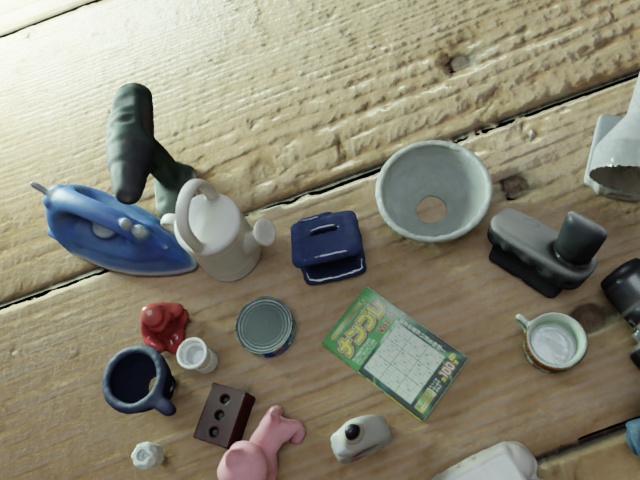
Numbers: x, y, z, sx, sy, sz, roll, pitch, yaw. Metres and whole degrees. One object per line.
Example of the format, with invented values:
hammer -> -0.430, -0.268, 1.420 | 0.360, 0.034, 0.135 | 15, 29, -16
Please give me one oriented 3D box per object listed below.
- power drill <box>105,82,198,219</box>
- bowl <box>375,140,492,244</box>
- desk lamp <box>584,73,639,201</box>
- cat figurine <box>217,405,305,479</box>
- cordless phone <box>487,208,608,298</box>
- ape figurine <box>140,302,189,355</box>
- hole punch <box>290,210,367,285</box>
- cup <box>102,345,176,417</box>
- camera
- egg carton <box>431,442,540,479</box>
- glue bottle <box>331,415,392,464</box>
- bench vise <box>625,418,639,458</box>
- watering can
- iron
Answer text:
power drill -> -0.259, -0.116, 0.881 | 0.075, 0.209, 0.229 | -16, 65, 3
bowl -> 0.168, -0.061, 0.854 | 0.167, 0.075, 0.167 | -4, 66, 9
desk lamp -> 0.424, -0.132, 0.762 | 0.117, 0.214, 0.203 | 14, 70, 16
cat figurine -> -0.083, 0.271, 0.731 | 0.067, 0.118, 0.128 | 27, 74, 20
cordless phone -> 0.297, -0.010, 0.748 | 0.147, 0.185, 0.094 | 31, 75, 21
ape figurine -> -0.234, 0.120, 0.838 | 0.078, 0.092, 0.076 | -41, 66, -8
hole punch -> 0.008, 0.003, 0.846 | 0.108, 0.091, 0.101 | -14, 65, 4
cup -> -0.231, 0.208, 0.798 | 0.117, 0.095, 0.092 | 33, 76, 21
camera -> 0.444, 0.080, 0.729 | 0.143, 0.101, 0.136 | -31, 65, -4
egg carton -> 0.203, 0.314, 0.688 | 0.150, 0.069, 0.107 | -28, 65, -3
glue bottle -> 0.045, 0.238, 0.692 | 0.078, 0.173, 0.037 | -30, 65, -3
bench vise -> 0.456, 0.177, 0.619 | 0.207, 0.220, 0.121 | -32, 65, -4
watering can -> -0.150, -0.019, 0.827 | 0.172, 0.194, 0.101 | -12, 65, 5
iron -> -0.321, -0.023, 0.889 | 0.257, 0.142, 0.119 | 19, 71, 17
